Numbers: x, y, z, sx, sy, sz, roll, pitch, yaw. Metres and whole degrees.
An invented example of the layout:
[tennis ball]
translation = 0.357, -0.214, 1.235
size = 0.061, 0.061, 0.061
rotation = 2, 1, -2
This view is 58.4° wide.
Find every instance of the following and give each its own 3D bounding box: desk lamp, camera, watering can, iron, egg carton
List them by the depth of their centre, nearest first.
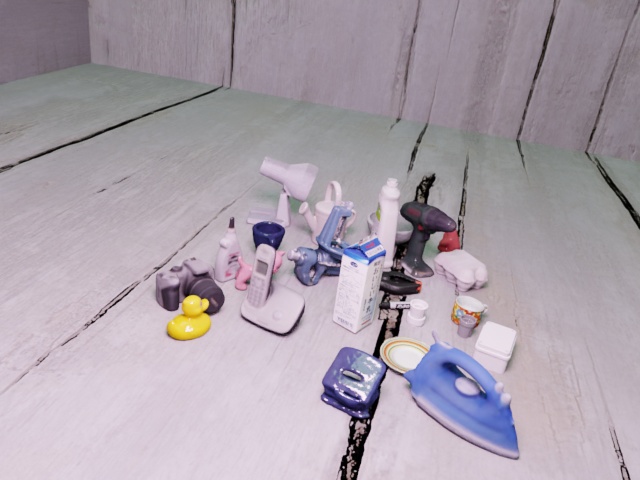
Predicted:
[iron]
translation = 0.291, 0.290, 1.107
size = 0.119, 0.141, 0.257
rotation = -16, 35, -39
[camera]
translation = -0.295, 0.111, 1.344
size = 0.144, 0.101, 0.136
rotation = -14, 34, -36
[egg carton]
translation = 0.401, 0.084, 1.627
size = 0.107, 0.069, 0.149
rotation = -8, 31, -29
[watering can]
translation = 0.026, -0.081, 1.710
size = 0.173, 0.194, 0.100
rotation = -14, 34, -37
[desk lamp]
translation = -0.116, -0.149, 1.783
size = 0.203, 0.213, 0.118
rotation = 8, 27, -1

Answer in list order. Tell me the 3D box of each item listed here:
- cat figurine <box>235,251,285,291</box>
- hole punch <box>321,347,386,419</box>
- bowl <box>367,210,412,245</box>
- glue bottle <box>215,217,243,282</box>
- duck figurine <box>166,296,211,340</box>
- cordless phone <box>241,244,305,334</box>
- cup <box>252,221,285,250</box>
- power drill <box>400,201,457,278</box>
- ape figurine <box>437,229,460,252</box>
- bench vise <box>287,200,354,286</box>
[cat figurine]
translation = -0.150, 0.064, 1.458
size = 0.128, 0.118, 0.067
rotation = 1, 27, -14
[hole punch]
translation = 0.066, 0.278, 1.124
size = 0.108, 0.091, 0.101
rotation = 20, 29, 22
[bowl]
translation = 0.223, -0.031, 1.799
size = 0.167, 0.075, 0.167
rotation = 6, 27, -3
[glue bottle]
translation = -0.229, 0.021, 1.459
size = 0.037, 0.173, 0.078
rotation = 25, 31, 30
[duck figurine]
translation = -0.286, 0.164, 1.257
size = 0.105, 0.086, 0.077
rotation = -18, 37, -42
[cordless phone]
translation = -0.102, 0.110, 1.304
size = 0.147, 0.185, 0.094
rotation = 19, 29, 22
[cup]
translation = -0.143, 0.013, 1.587
size = 0.092, 0.095, 0.117
rotation = -1, 28, -17
[power drill]
translation = 0.295, -0.005, 1.618
size = 0.076, 0.208, 0.229
rotation = -5, 29, -24
[ape figurine]
translation = 0.401, 0.000, 1.769
size = 0.078, 0.092, 0.076
rotation = -7, 30, -27
[bench vise]
translation = 0.023, 0.010, 1.499
size = 0.121, 0.220, 0.208
rotation = 27, 32, 34
